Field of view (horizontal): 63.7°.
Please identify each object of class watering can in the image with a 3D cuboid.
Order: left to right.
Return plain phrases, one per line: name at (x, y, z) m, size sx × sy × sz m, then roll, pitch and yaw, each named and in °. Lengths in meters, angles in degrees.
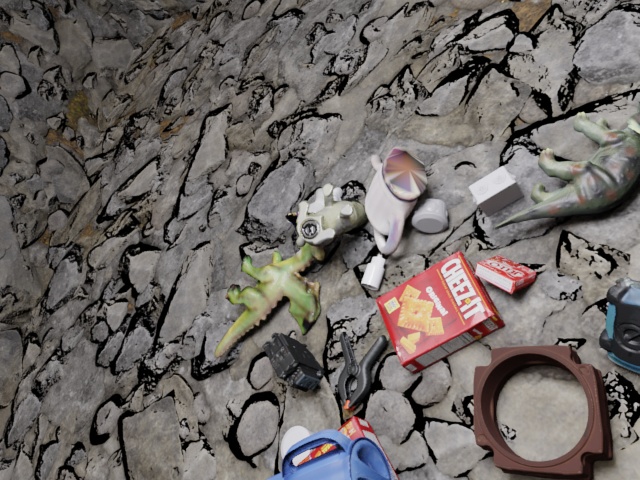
watering can at (0.167, -0.136, 1.238) m, size 0.219 × 0.104 × 0.356 m, roll 113°, pitch 162°, yaw -51°

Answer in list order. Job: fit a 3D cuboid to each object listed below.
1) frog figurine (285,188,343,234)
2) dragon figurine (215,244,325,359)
frog figurine at (0.004, -0.070, 1.393) m, size 0.136 × 0.121 × 0.162 m, roll -17°, pitch 17°, yaw 41°
dragon figurine at (-0.109, 0.158, 1.325) m, size 0.244 × 0.121 × 0.412 m, roll 20°, pitch 85°, yaw 37°
